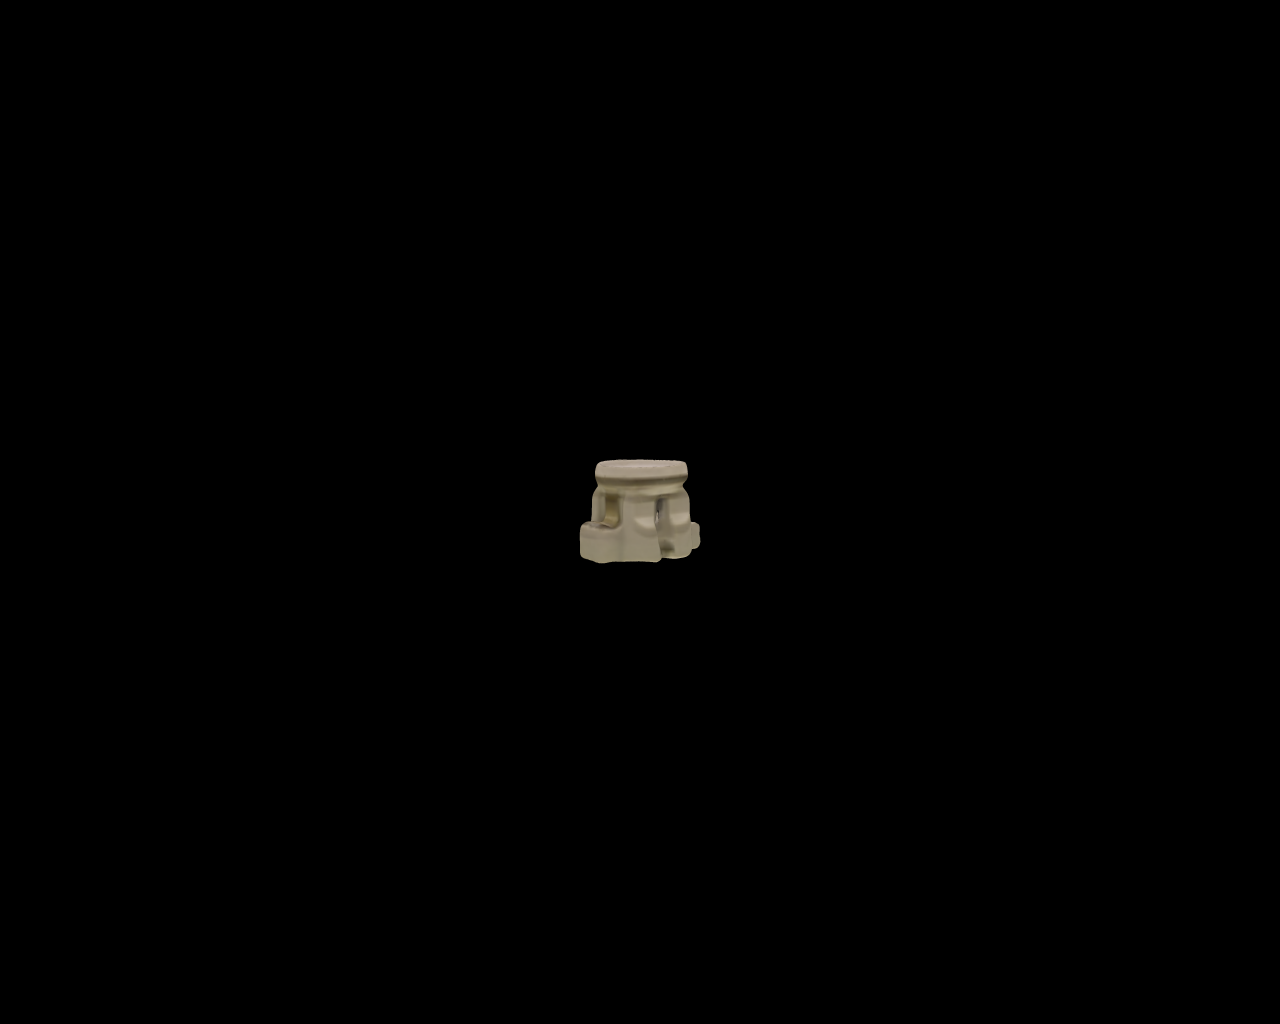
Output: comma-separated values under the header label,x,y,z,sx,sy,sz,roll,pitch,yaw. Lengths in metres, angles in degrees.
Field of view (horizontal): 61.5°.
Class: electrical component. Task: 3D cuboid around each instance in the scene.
label,x,y,z,sx,sy,sz,roll,pitch,yaw
electrical component,0.001,-0.003,0.650,0.078,0.057,0.058,-6,9,-36
